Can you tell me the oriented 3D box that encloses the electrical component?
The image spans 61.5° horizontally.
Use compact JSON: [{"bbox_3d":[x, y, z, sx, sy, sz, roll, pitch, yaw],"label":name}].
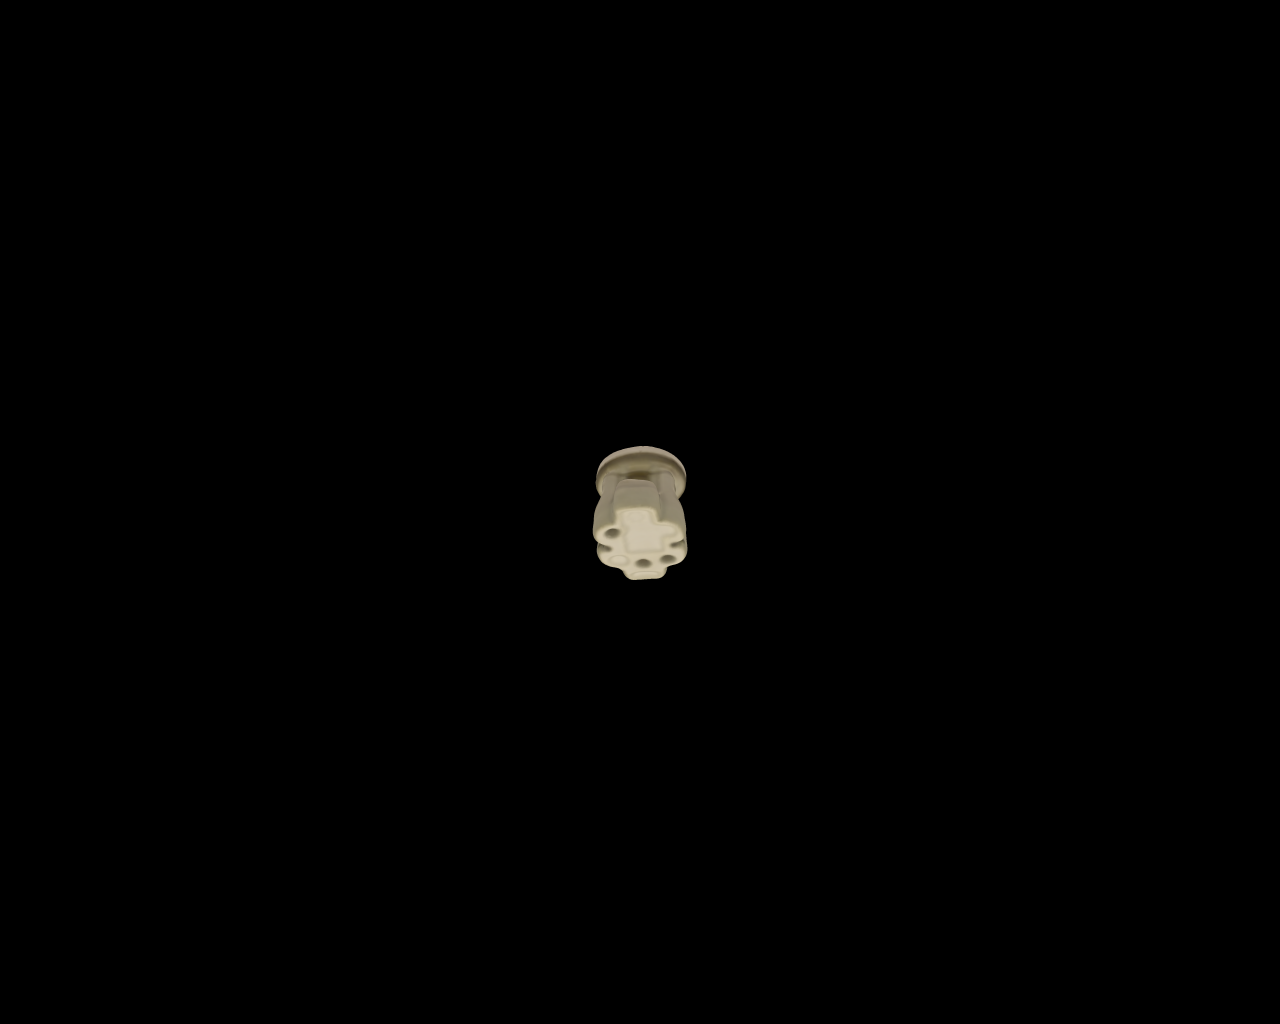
[{"bbox_3d":[0.001,-0.003,0.650,0.058,0.057,0.078,-3,-37,4],"label":"electrical component"}]
